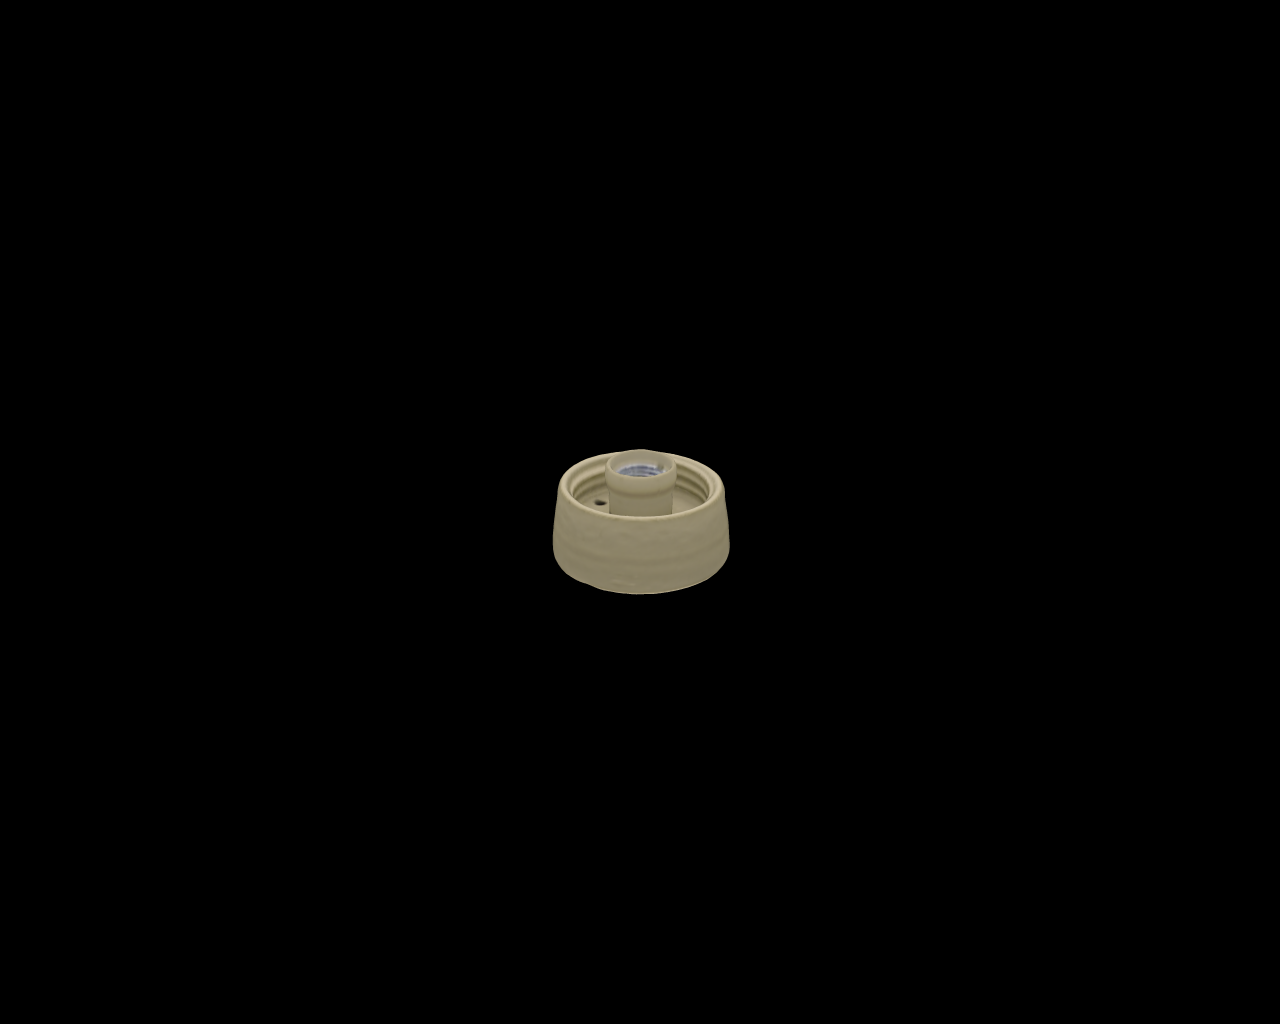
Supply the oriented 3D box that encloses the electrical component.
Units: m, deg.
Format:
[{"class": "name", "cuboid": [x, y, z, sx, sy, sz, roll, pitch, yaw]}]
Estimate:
[{"class": "electrical component", "cuboid": [0.001, -0.003, 0.650, 0.108, 0.060, 0.108, 0, 27, 0]}]
